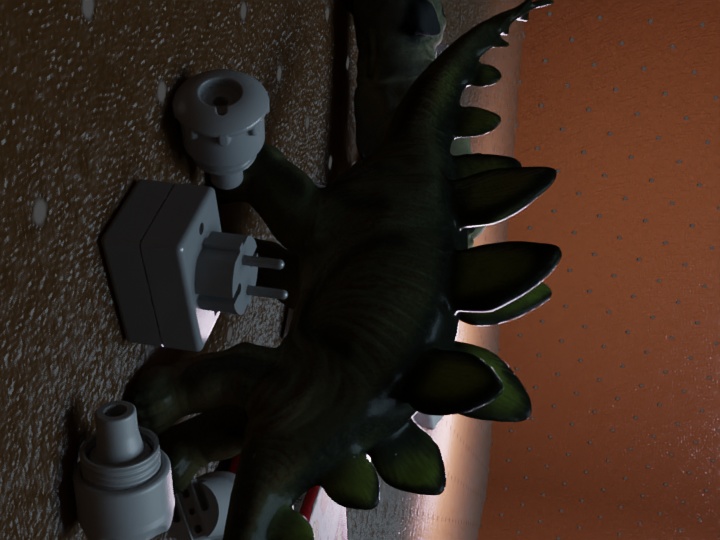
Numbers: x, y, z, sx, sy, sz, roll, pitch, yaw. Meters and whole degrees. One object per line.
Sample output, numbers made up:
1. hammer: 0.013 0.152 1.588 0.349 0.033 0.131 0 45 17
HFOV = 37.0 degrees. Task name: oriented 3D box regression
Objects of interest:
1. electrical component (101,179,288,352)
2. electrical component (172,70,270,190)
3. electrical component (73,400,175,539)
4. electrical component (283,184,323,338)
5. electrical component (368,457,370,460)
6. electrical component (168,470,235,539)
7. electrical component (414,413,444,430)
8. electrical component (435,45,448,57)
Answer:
1. electrical component: -0.071 0.000 0.503 0.047 0.077 0.065 -71 164 -47
2. electrical component: -0.070 -0.068 0.555 0.062 0.048 0.048 94 10 -51
3. electrical component: -0.105 0.088 0.475 0.043 0.043 0.062 -61 154 -62
4. electrical component: -0.012 0.003 0.828 0.063 0.079 0.121 137 -36 -73
5. electrical component: -0.019 0.145 0.891 0.096 0.061 0.061 -50 145 -70
6. electrical component: -0.086 0.135 0.608 0.046 0.040 0.040 27 70 -73
7. electrical component: 0.047 0.120 1.135 0.062 0.096 0.061 -42 128 -46
8. electrical component: 0.050 -0.186 0.980 0.043 0.081 0.043 7 90 -79
